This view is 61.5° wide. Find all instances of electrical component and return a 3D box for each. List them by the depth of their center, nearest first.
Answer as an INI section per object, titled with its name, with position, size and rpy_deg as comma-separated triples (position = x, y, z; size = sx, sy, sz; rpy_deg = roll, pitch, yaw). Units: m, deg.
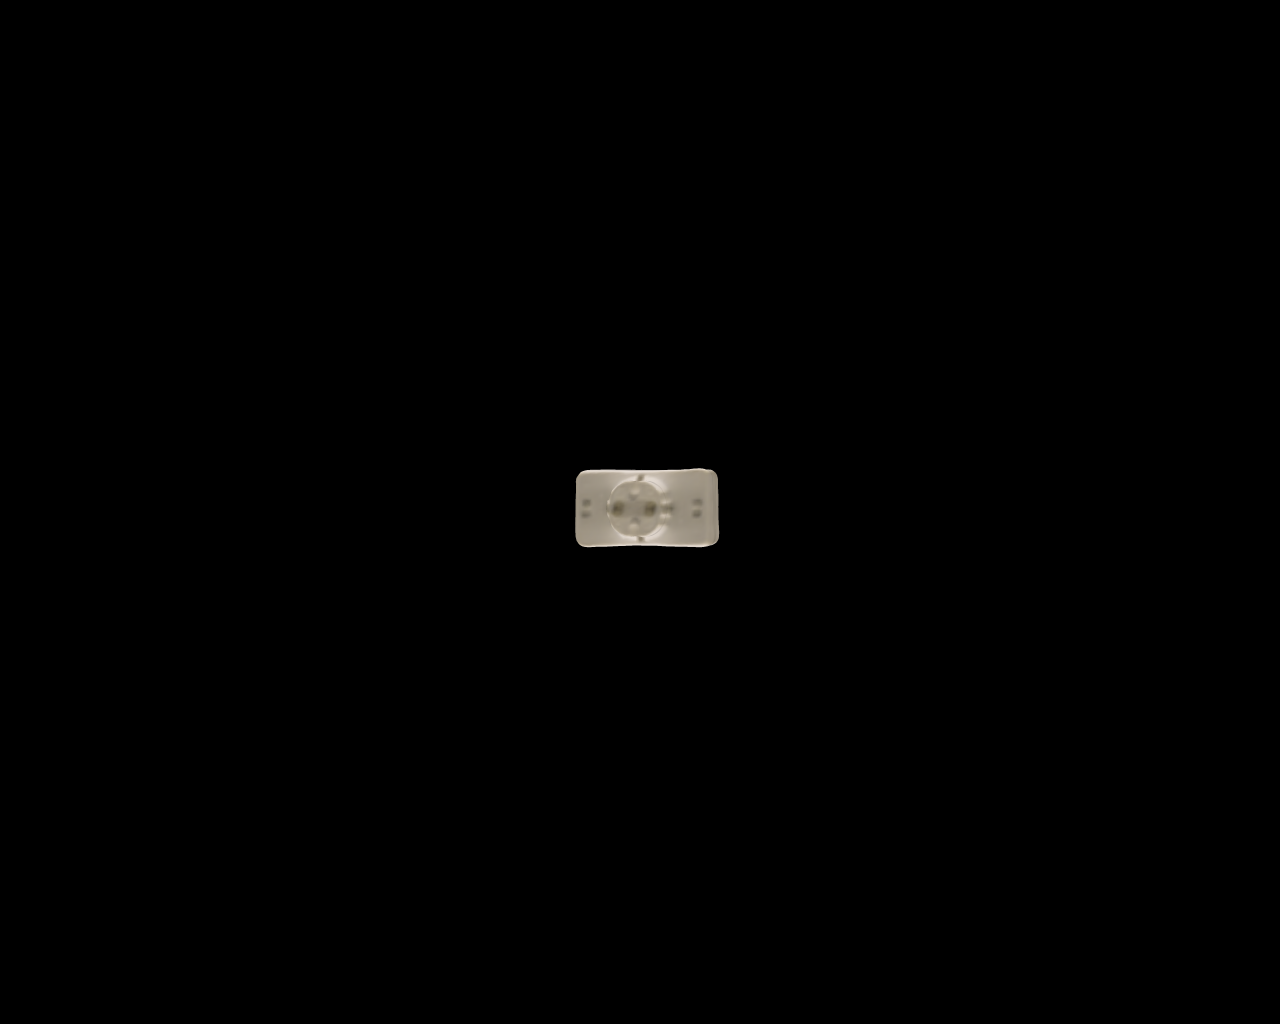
[electrical component]
position = 0.001, -0.003, 0.650
size = 0.083, 0.047, 0.076
rpy_deg = 0, 0, 13
